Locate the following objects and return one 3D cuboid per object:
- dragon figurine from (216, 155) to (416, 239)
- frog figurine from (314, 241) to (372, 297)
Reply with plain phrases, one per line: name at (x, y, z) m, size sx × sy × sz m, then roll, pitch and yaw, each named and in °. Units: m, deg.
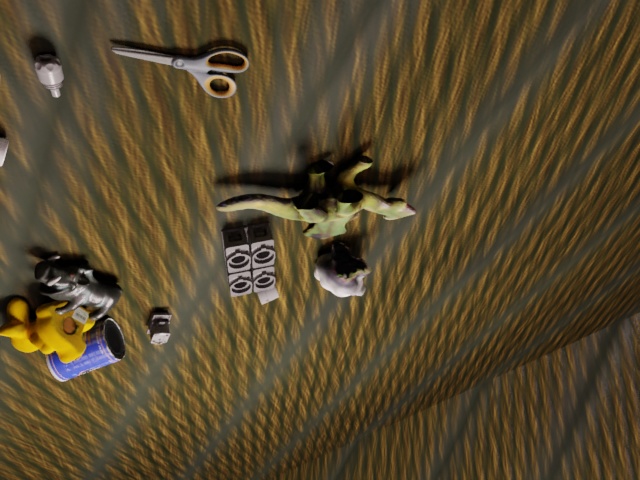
dragon figurine at (0.003, -0.055, 1.101) m, size 0.410 × 0.125 × 0.237 m, roll -9°, pitch 150°, yaw -2°
frog figurine at (0.049, 0.098, 1.290) m, size 0.137 × 0.125 × 0.156 m, roll 21°, pitch 145°, yaw 1°
